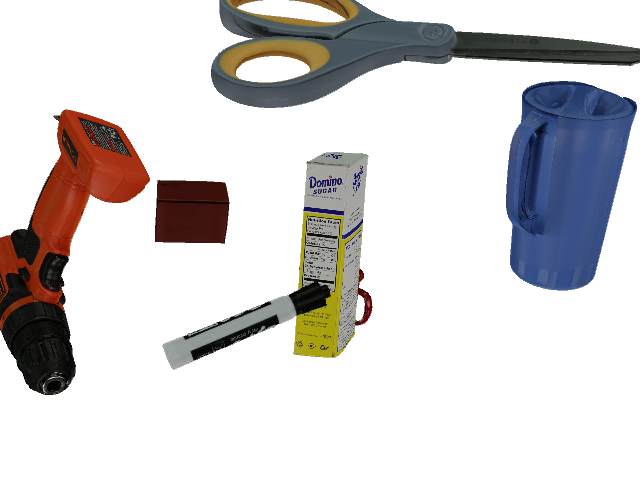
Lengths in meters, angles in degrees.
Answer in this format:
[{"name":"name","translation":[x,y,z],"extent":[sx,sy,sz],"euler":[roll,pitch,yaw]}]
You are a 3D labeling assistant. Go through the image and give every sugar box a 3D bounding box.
[{"name":"sugar box","translation":[0.010,0.011,0.973],"extent":[0.048,0.176,0.093],"euler":[4,11,12]}]

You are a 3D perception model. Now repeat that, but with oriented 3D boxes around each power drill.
[{"name":"power drill","translation":[-0.205,0.005,0.849],"extent":[0.057,0.188,0.185],"euler":[16,25,-38]}]

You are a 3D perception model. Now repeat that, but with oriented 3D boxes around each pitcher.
[{"name":"pitcher","translation":[0.292,-0.062,1.304],"extent":[0.149,0.243,0.145],"euler":[4,27,2]}]

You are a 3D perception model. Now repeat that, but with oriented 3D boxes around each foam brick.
[{"name":"foam brick","translation":[-0.140,-0.032,1.160],"extent":[0.078,0.051,0.053],"euler":[1,27,-8]}]

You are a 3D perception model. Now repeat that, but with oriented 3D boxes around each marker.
[{"name":"marker","translation":[-0.049,0.057,0.733],"extent":[0.121,0.020,0.020],"euler":[-22,5,-12]}]

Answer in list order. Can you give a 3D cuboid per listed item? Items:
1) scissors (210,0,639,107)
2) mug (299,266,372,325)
[{"name":"scissors","translation":[0.038,-0.081,0.486],"extent":[0.202,0.016,0.096],"euler":[17,50,18]},{"name":"mug","translation":[0.022,0.084,1.514],"extent":[0.117,0.081,0.093],"euler":[18,23,27]}]
